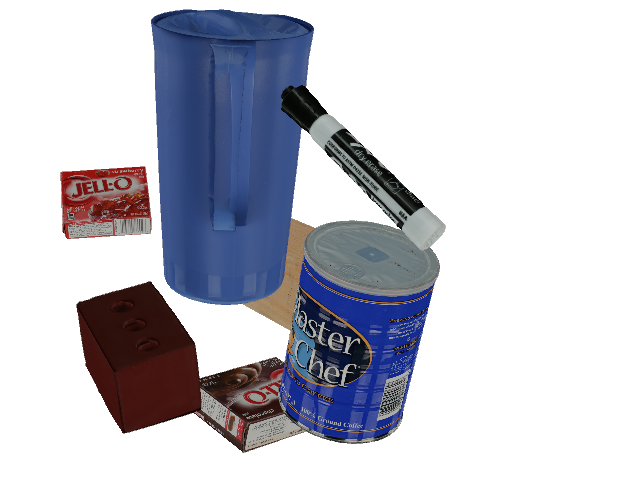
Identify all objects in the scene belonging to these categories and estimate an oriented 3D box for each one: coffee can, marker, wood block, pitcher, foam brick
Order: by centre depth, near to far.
[{"bbox_3d":[0.020,-0.043,0.584,0.121,0.020,0.020,46,18,18],"label":"marker"},{"bbox_3d":[-0.114,0.072,0.665,0.052,0.051,0.078,-16,36,-24],"label":"foam brick"},{"bbox_3d":[0.028,0.070,0.824,0.102,0.140,0.103,8,28,-4],"label":"coffee can"},{"bbox_3d":[-0.079,-0.069,0.907,0.145,0.243,0.148,20,27,36],"label":"pitcher"},{"bbox_3d":[-0.023,0.041,1.207,0.090,0.090,0.206,-9,21,-37],"label":"wood block"}]

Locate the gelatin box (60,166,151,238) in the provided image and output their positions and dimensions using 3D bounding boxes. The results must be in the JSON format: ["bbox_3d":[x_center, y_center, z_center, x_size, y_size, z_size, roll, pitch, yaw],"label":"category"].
[{"bbox_3d":[-0.221,-0.040,1.099,0.089,0.073,0.030,-4,-41,-12],"label":"gelatin box"}]

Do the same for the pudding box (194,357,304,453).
[{"bbox_3d":[-0.058,0.160,1.051,0.113,0.039,0.090,-13,29,-41],"label":"pudding box"}]
